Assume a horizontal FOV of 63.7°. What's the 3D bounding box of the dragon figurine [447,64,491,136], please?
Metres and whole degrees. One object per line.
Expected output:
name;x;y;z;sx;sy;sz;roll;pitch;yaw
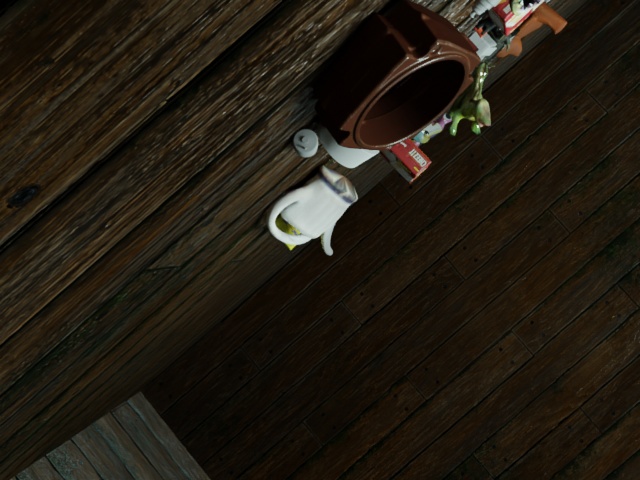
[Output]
dragon figurine;0.491;-0.480;1.637;0.237;0.122;0.420;102;-4;-51

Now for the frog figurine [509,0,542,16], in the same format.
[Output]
frog figurine;0.313;-0.436;0.784;0.134;0.122;0.163;123;-22;-45

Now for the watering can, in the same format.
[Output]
watering can;0.004;-0.066;1.305;0.223;0.106;0.344;-44;150;12
